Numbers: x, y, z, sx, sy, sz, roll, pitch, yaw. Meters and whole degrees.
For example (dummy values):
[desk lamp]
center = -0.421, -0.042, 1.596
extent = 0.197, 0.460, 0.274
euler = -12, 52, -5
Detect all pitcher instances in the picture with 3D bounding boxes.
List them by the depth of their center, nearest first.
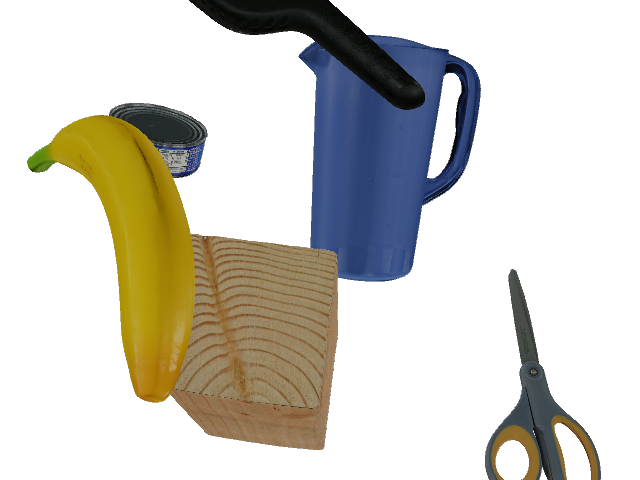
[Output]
[pitcher]
center = 0.063, -0.086, 1.092
extent = 0.149, 0.243, 0.144
euler = 13, 14, 32

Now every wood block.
[wood block]
center = -0.037, 0.074, 0.682
extent = 0.090, 0.091, 0.206
euler = 7, -17, 4

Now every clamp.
[clamp]
center = -0.013, -0.172, 0.756
extent = 0.210, 0.164, 0.036
euler = 5, -28, -9

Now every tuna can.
[tuna can]
center = -0.143, -0.087, 0.925
extent = 0.086, 0.034, 0.086
euler = 13, 26, -6

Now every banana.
[banana]
center = -0.096, -0.009, 0.531
extent = 0.037, 0.070, 0.198
euler = 12, 30, -38

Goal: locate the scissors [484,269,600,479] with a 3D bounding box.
[scissors]
center = 0.154, 0.119, 0.850
extent = 0.096, 0.202, 0.016
euler = -15, -29, -13
